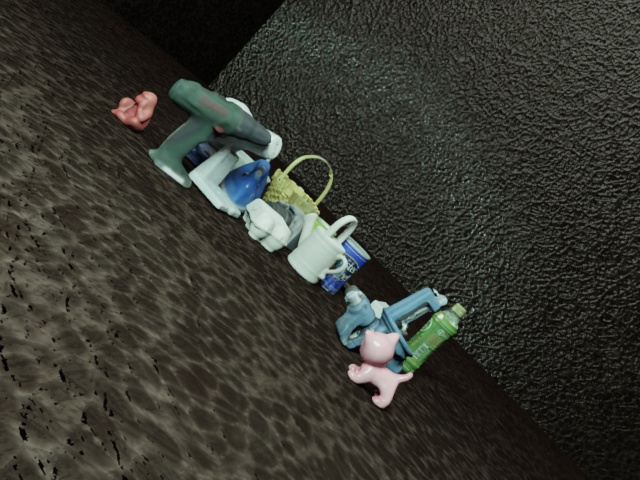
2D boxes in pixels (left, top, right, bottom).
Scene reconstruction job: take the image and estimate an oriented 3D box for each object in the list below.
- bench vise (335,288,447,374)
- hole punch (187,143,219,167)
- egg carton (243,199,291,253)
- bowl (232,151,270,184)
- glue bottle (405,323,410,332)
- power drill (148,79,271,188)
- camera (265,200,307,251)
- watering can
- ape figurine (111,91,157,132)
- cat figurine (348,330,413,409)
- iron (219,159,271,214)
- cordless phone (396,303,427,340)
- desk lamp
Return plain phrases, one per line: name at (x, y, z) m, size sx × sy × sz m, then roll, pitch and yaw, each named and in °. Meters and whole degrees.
bench vise at (0.156, 0.169, 1.214) m, size 0.208 × 0.219 × 0.121 m, roll 39°, pitch 9°, yaw -36°
hole punch at (-0.286, -0.225, 1.506) m, size 0.108 × 0.091 × 0.101 m, roll 46°, pitch 7°, yaw 10°
egg carton at (-0.132, -0.037, 1.384) m, size 0.107 × 0.069 × 0.150 m, roll 40°, pitch 8°, yaw -29°
bowl at (-0.238, -0.217, 1.793) m, size 0.167 × 0.074 × 0.167 m, roll 44°, pitch 7°, yaw -6°
glue bottle at (0.208, 0.205, 1.483) m, size 0.078 × 0.173 × 0.037 m, roll 44°, pitch 7°, yaw 0°
power drill at (-0.246, -0.217, 1.213) m, size 0.230 × 0.208 × 0.075 m, roll 40°, pitch 8°, yaw -30°
camera at (-0.105, -0.064, 1.560) m, size 0.137 × 0.100 × 0.142 m, roll 38°, pitch 10°, yaw -43°
watering can at (0.013, 0.005, 1.451) m, size 0.173 × 0.194 × 0.101 m, roll 45°, pitch 7°, yaw 4°
ape figurine at (-0.395, -0.288, 1.254) m, size 0.076 × 0.092 × 0.077 m, roll 37°, pitch 10°, yaw -46°
cat figurine at (0.114, 0.226, 1.060) m, size 0.128 × 0.117 × 0.067 m, roll 45°, pitch 7°, yaw 2°
iron at (-0.180, -0.155, 1.499) m, size 0.119 × 0.141 × 0.258 m, roll 43°, pitch 7°, yaw -12°
cordless phone at (0.185, 0.194, 1.367) m, size 0.094 × 0.185 × 0.148 m, roll 46°, pitch 7°, yaw 15°
desk lamp at (-0.202, -0.198, 1.333) m, size 0.203 × 0.213 × 0.118 m, roll 47°, pitch 8°, yaw 20°
